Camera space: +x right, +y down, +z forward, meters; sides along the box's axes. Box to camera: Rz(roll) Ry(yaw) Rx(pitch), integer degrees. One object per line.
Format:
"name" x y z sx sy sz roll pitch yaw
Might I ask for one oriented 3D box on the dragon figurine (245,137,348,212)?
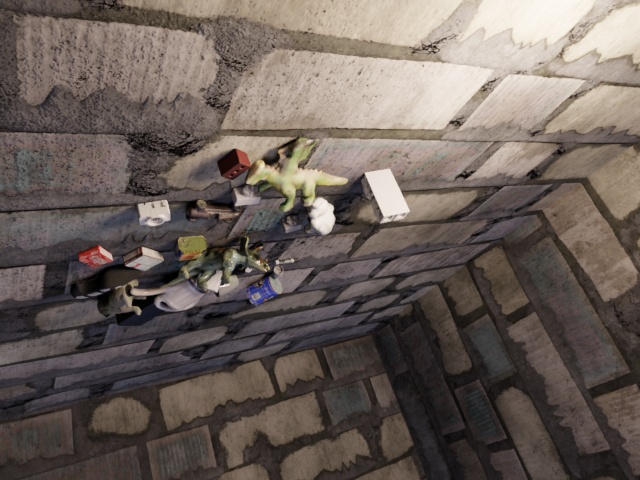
"dragon figurine" -0.057 -0.220 1.612 0.413 0.124 0.237 -19 150 -29

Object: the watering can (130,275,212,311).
"watering can" -0.576 0.204 2.064 0.224 0.106 0.343 -35 152 5

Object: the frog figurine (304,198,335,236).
"frog figurine" 0.006 -0.096 1.917 0.140 0.123 0.156 -44 166 -41
